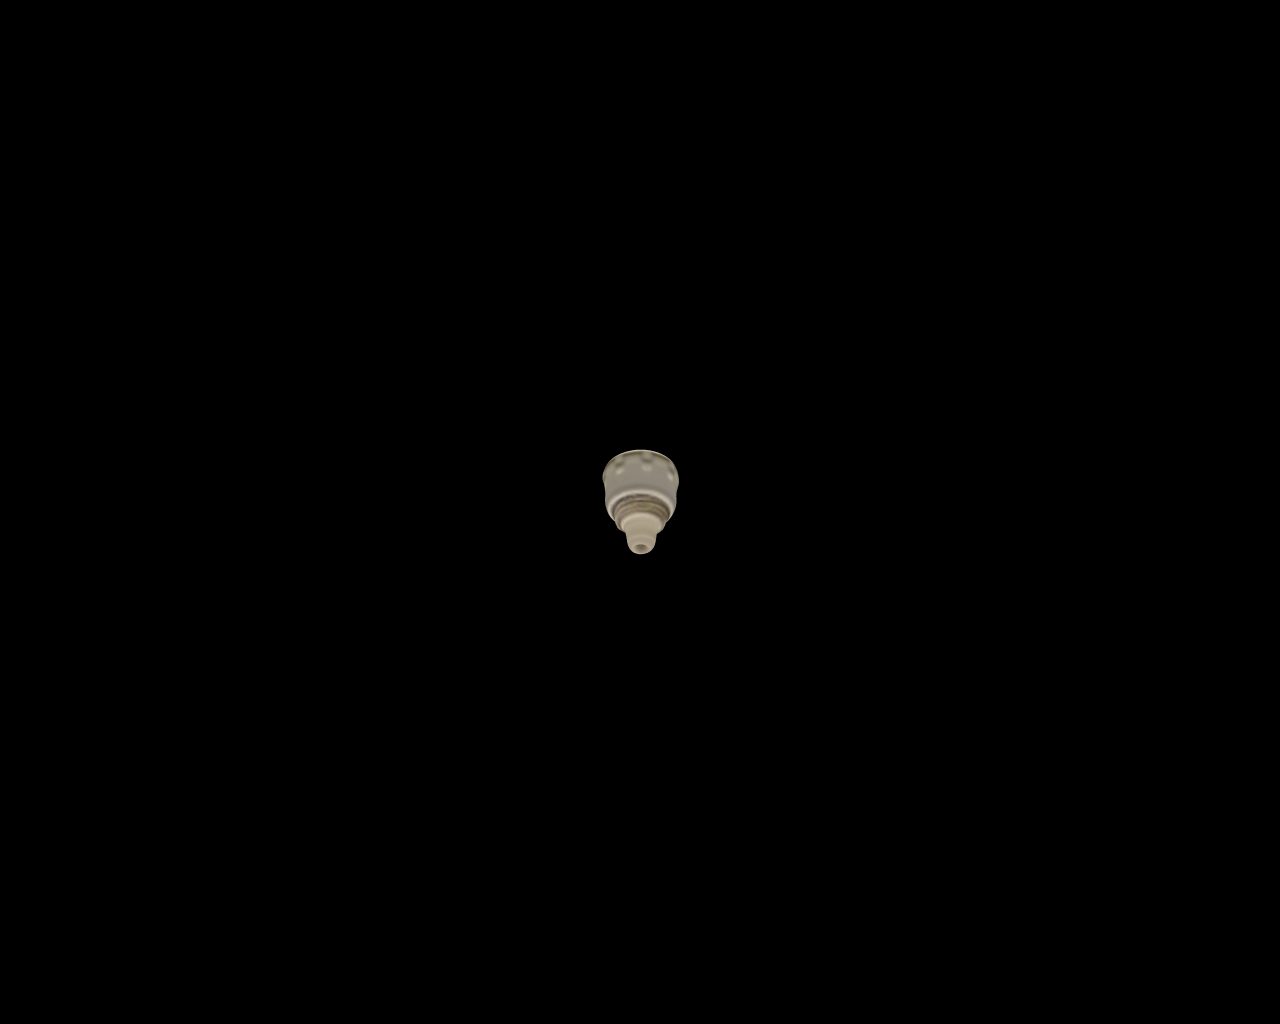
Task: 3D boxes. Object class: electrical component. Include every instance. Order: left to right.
[{"bbox_3d":[0.001,-0.003,0.650,0.048,0.062,0.048,0,-35,0],"label":"electrical component"}]
